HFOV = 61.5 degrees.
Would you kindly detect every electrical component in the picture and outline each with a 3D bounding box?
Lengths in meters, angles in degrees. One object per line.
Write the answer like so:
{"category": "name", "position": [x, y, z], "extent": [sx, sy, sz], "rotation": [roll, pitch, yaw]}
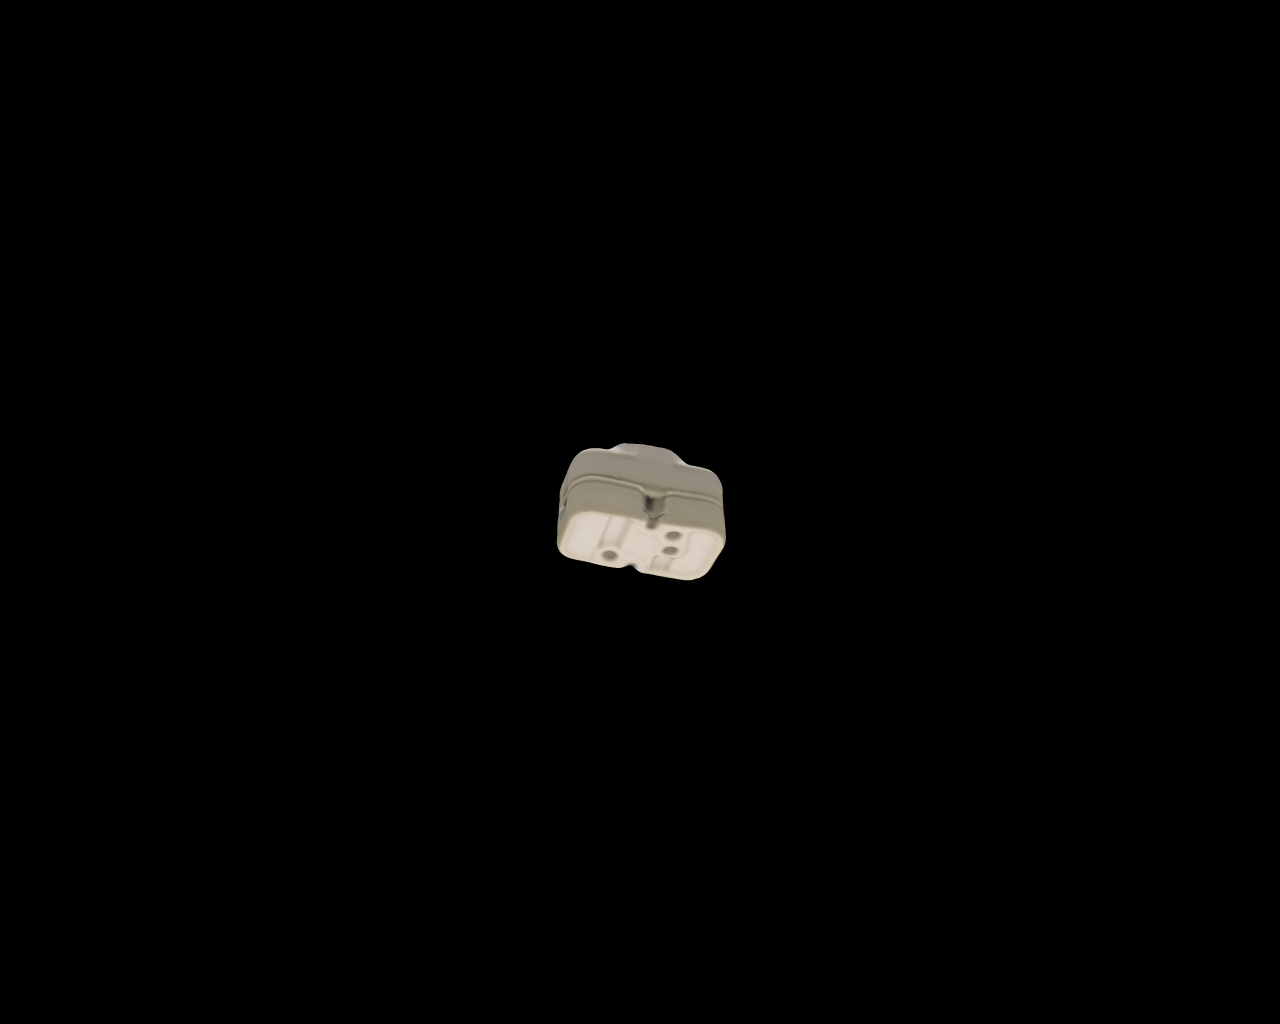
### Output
{"category": "electrical component", "position": [0.001, -0.003, 0.650], "extent": [0.095, 0.059, 0.053], "rotation": [11, -39, -13]}
